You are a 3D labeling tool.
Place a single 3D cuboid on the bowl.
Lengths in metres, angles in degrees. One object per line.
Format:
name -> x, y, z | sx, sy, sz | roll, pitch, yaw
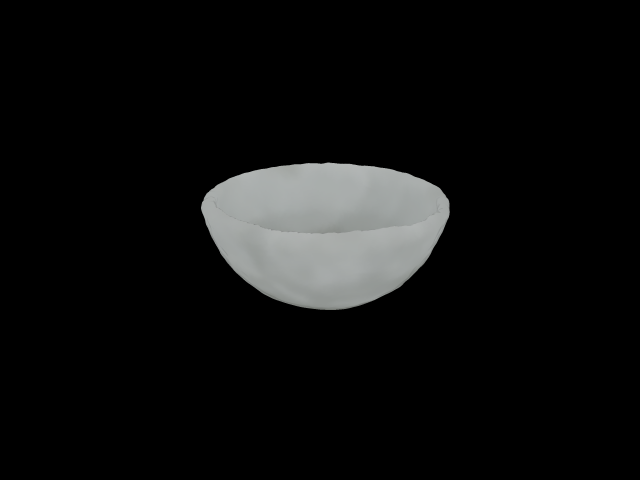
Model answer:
bowl -> 0.004, 0.001, 0.400 | 0.167, 0.075, 0.167 | 0, 22, 0
